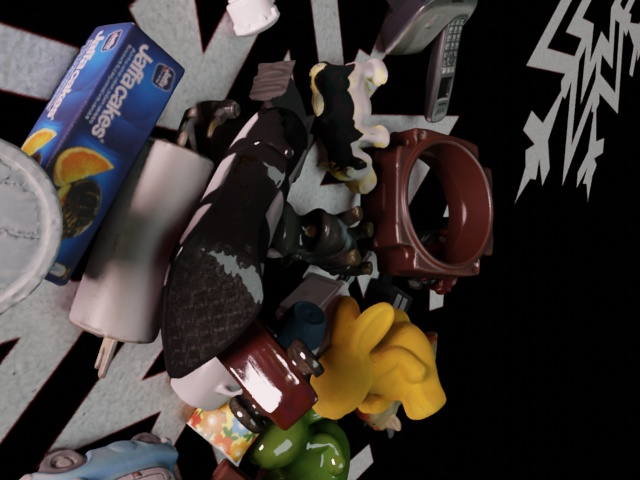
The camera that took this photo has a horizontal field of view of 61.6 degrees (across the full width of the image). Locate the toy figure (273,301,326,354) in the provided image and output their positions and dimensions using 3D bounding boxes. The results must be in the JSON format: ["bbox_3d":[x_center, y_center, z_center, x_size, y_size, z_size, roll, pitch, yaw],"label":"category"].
[{"bbox_3d":[-0.044,0.138,0.630,0.064,0.058,0.154,12,124,-26],"label":"toy figure"}]

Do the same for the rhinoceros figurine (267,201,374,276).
[{"bbox_3d":[-0.001,-0.002,0.639,0.190,0.112,0.073,27,65,-63],"label":"rhinoceros figurine"}]

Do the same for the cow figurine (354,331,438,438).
[{"bbox_3d":[0.122,0.234,0.890,0.195,0.086,0.127,-25,115,-45],"label":"cow figurine"}]

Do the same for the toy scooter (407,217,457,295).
[{"bbox_3d":[0.187,0.037,0.901,0.184,0.075,0.135,-14,108,-52],"label":"toy scooter"}]

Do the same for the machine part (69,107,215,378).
[{"bbox_3d":[-0.154,-0.001,0.470,0.079,0.079,0.243,21,85,-52],"label":"machine part"}]

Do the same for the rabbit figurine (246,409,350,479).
[{"bbox_3d":[-0.022,0.256,0.684,0.170,0.121,0.159,52,55,-49],"label":"rabbit figurine"}]

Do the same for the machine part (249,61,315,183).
[{"bbox_3d":[-0.036,-0.127,0.582,0.084,0.039,0.138,-63,156,-26],"label":"machine part"}]

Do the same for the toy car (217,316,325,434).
[{"bbox_3d":[-0.080,0.087,0.503,0.089,0.202,0.053,-43,159,-10],"label":"toy car"}]

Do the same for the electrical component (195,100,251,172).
[{"bbox_3d":[-0.091,-0.089,0.540,0.078,0.045,0.102,-16,115,-46],"label":"electrical component"}]

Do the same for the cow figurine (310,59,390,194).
[{"bbox_3d":[0.031,-0.132,0.657,0.098,0.068,0.167,-19,113,-40],"label":"cow figurine"}]

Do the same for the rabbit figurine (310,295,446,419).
[{"bbox_3d":[0.060,0.151,0.643,0.173,0.122,0.162,-9,100,-41],"label":"rabbit figurine"}]

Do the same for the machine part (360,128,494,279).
[{"bbox_3d":[0.157,-0.047,0.766,0.201,0.087,0.201,7,81,-36],"label":"machine part"}]

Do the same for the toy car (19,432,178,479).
[{"bbox_3d":[-0.189,0.251,0.494,0.161,0.103,0.109,1,103,-49],"label":"toy car"}]

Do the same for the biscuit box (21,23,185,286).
[{"bbox_3d":[-0.186,-0.070,0.418,0.062,0.059,0.202,38,72,-50],"label":"biscuit box"}]

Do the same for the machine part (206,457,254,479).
[{"bbox_3d":[-0.132,0.311,0.553,0.179,0.056,0.179,-51,178,-2],"label":"machine part"}]

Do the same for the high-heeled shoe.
[{"bbox_3d":[-0.083,-0.008,0.491,0.086,0.145,0.248,29,96,-20],"label":"high-heeled shoe"}]

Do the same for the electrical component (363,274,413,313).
[{"bbox_3d":[0.109,0.091,0.849,0.074,0.048,0.119,40,73,-50],"label":"electrical component"}]

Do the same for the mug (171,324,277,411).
[{"bbox_3d":[-0.099,0.128,0.564,0.107,0.110,0.080,-57,140,-4],"label":"mug"}]

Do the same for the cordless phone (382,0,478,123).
[{"bbox_3d":[0.145,-0.251,0.748,0.146,0.089,0.184,-25,125,-44],"label":"cordless phone"}]
